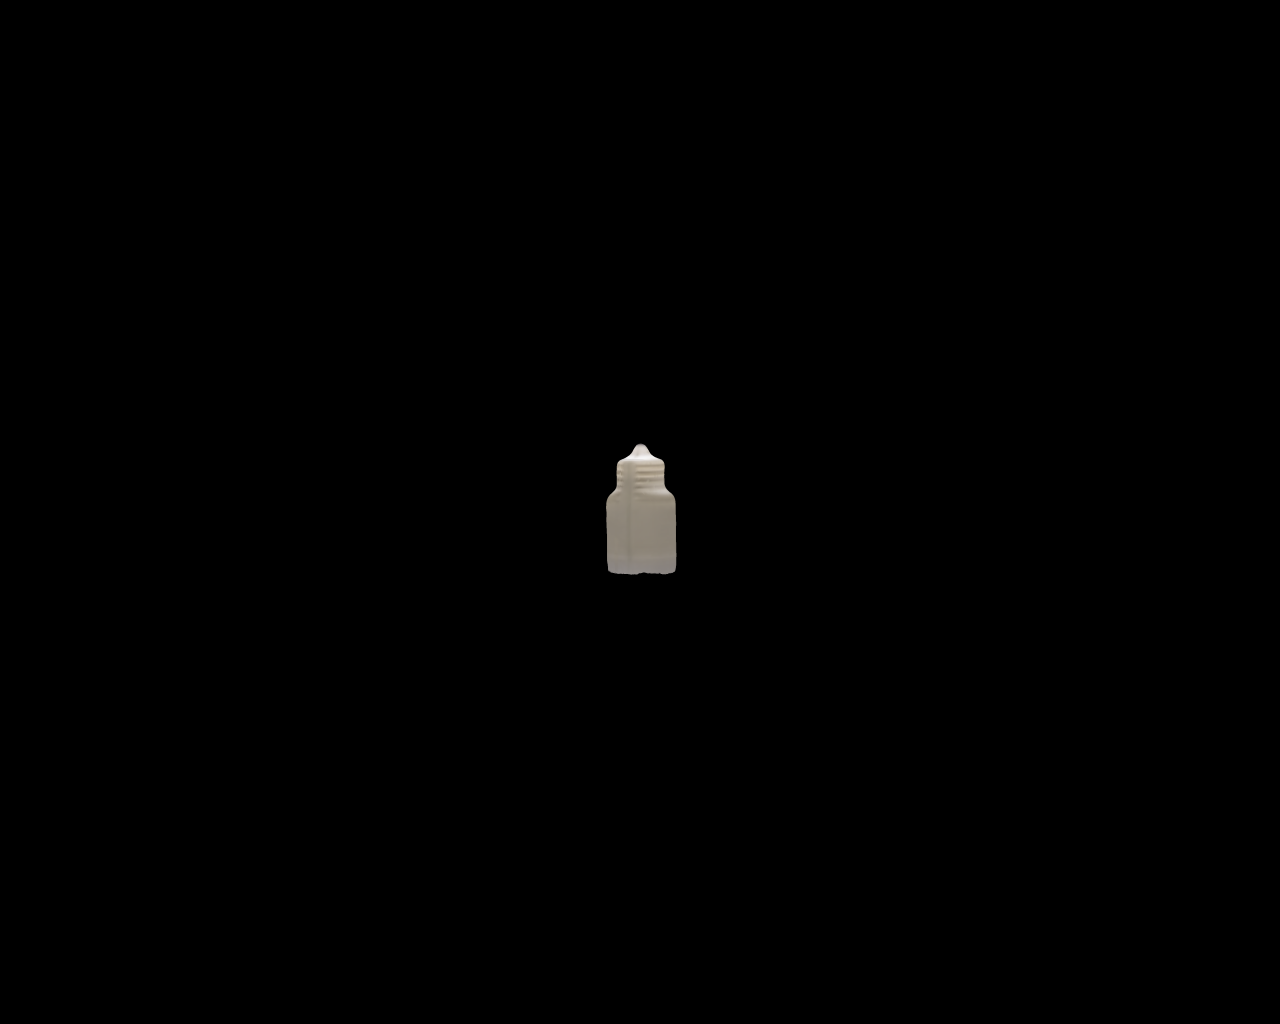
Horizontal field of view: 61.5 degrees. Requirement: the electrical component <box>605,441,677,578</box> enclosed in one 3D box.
[{"bbox_3d":[0.001,-0.003,0.650,0.043,0.081,0.043,0,4,0],"label":"electrical component"}]
